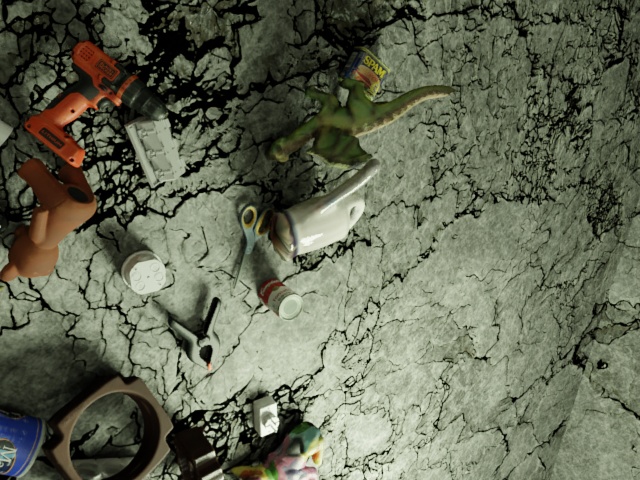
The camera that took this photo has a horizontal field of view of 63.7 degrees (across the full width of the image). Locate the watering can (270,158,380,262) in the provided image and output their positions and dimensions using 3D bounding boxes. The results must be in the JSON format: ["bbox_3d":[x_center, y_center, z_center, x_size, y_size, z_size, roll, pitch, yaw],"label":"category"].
[{"bbox_3d":[0.003,-0.056,1.115,0.226,0.105,0.341,-21,160,-19],"label":"watering can"}]

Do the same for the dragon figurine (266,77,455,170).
[{"bbox_3d":[0.075,-0.229,1.080,0.119,0.409,0.249,65,27,-47],"label":"dragon figurine"}]
